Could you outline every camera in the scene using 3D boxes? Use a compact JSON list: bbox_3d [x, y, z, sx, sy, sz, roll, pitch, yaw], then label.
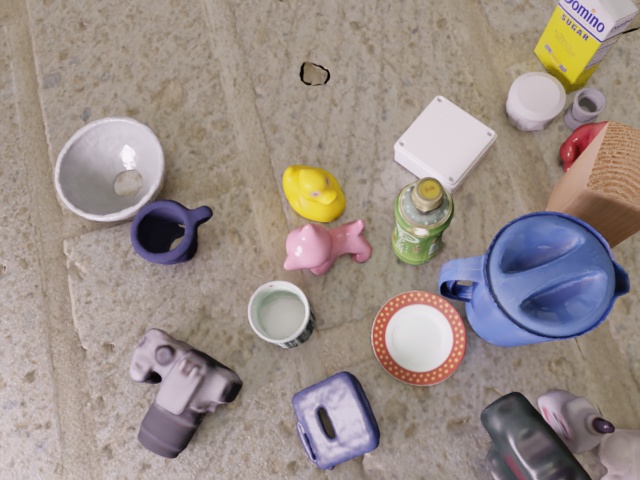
[{"bbox_3d":[-0.198,0.207,0.761,0.143,0.101,0.137,27,78,12],"label":"camera"}]

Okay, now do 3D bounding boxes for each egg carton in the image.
[{"bbox_3d":[0.418,0.289,0.699,0.150,0.069,0.107,2,74,6],"label":"egg carton"}]

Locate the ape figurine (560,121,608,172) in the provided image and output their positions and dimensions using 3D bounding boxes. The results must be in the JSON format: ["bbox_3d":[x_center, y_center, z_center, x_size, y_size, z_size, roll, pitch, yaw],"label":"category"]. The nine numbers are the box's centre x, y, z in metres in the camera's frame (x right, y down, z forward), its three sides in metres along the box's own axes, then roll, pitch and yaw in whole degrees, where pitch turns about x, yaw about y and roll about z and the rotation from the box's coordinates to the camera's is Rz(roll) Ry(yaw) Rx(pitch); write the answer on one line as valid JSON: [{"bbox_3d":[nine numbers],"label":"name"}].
[{"bbox_3d":[0.387,-0.137,0.810,0.077,0.092,0.076,19,77,10],"label":"ape figurine"}]

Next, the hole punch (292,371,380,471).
[{"bbox_3d":[0.019,0.235,0.739,0.101,0.091,0.108,-24,74,-2],"label":"hole punch"}]

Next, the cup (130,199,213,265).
[{"bbox_3d":[-0.201,-0.008,0.825,0.118,0.095,0.091,-27,74,-3],"label":"cup"}]

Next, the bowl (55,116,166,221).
[{"bbox_3d":[-0.305,-0.099,0.870,0.167,0.075,0.167,-1,74,5],"label":"bowl"}]

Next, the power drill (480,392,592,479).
[{"bbox_3d":[0.260,0.281,0.643,0.075,0.208,0.229,-33,74,-4],"label":"power drill"}]

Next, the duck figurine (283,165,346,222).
[{"bbox_3d":[-0.012,-0.078,0.832,0.104,0.086,0.077,39,81,14],"label":"duck figurine"}]

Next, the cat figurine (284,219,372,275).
[{"bbox_3d":[0.007,0.003,0.791,0.128,0.118,0.067,-21,73,-1],"label":"cat figurine"}]

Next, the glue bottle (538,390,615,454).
[{"bbox_3d":[0.307,0.216,0.676,0.037,0.173,0.078,-26,73,-2],"label":"glue bottle"}]
